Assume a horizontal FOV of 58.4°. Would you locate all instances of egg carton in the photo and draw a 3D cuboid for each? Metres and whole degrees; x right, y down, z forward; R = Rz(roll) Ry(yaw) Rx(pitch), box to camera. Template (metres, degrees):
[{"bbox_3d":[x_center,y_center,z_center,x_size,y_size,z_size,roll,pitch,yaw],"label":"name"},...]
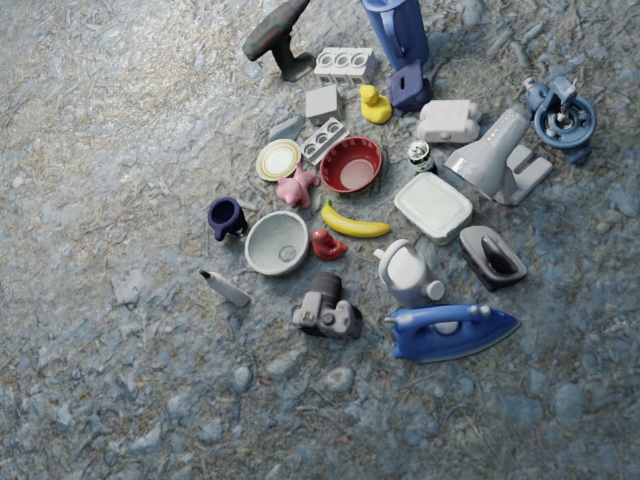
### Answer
[{"bbox_3d":[0.308,-0.278,1.363,0.150,0.070,0.107,4,67,25],"label":"egg carton"}]

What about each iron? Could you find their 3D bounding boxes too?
[{"bbox_3d":[0.255,0.160,1.121,0.257,0.142,0.118,-13,61,17],"label":"iron"}]

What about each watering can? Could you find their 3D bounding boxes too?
[{"bbox_3d":[0.179,0.065,1.171,0.172,0.195,0.101,10,70,27],"label":"watering can"}]

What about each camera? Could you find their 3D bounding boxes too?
[{"bbox_3d":[0.017,0.140,1.259,0.142,0.101,0.137,3,66,25],"label":"camera"}]

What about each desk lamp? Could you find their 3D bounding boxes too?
[{"bbox_3d":[0.371,-0.160,1.189,0.203,0.214,0.117,-44,56,-2],"label":"desk lamp"}]

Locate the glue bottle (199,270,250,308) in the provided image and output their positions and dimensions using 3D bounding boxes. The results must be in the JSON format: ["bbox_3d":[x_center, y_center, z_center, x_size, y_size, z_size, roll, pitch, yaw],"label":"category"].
[{"bbox_3d":[-0.234,0.105,1.342,0.077,0.174,0.037,29,79,32],"label":"glue bottle"}]

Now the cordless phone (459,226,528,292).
[{"bbox_3d":[0.334,0.012,1.135,0.094,0.185,0.147,-37,56,3],"label":"cordless phone"}]

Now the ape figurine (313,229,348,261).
[{"bbox_3d":[0.012,0.005,1.335,0.076,0.092,0.077,-25,58,10],"label":"ape figurine"}]

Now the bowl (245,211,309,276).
[{"bbox_3d":[-0.093,0.019,1.383,0.167,0.075,0.167,-10,62,19],"label":"bowl"}]

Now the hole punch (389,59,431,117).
[{"bbox_3d":[0.221,-0.383,1.440,0.101,0.091,0.108,-9,62,19],"label":"hole punch"}]

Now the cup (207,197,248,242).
[{"bbox_3d":[-0.229,-0.038,1.459,0.091,0.095,0.118,0,65,24],"label":"cup"}]

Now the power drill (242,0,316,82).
[{"bbox_3d":[-0.093,-0.550,1.590,0.229,0.209,0.075,-33,57,5],"label":"power drill"}]

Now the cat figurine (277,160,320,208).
[{"bbox_3d":[-0.063,-0.135,1.422,0.067,0.118,0.128,9,69,27],"label":"cat figurine"}]

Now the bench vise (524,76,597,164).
[{"bbox_3d":[0.481,-0.276,1.196,0.121,0.220,0.206,-44,56,-2],"label":"bench vise"}]

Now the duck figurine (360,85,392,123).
[{"bbox_3d":[0.136,-0.355,1.466,0.077,0.086,0.104,-36,56,4],"label":"duck figurine"}]
